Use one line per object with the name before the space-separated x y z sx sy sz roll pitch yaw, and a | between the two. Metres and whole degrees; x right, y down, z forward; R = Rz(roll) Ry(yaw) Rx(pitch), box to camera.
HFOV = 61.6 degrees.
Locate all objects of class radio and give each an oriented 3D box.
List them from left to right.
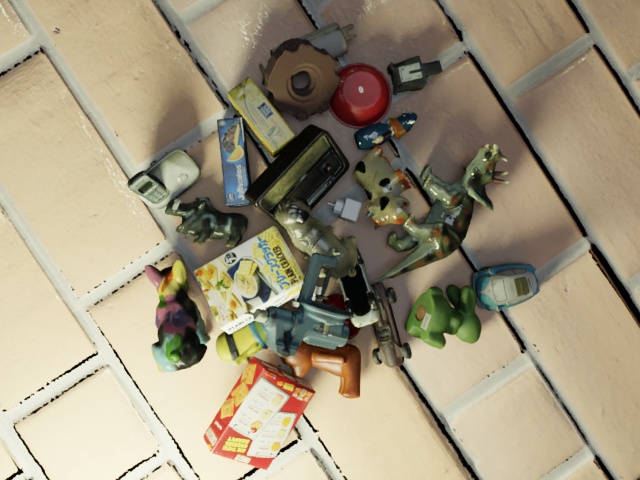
radio | -0.048 -0.138 1.227 0.229 0.073 0.131 -46 130 -3

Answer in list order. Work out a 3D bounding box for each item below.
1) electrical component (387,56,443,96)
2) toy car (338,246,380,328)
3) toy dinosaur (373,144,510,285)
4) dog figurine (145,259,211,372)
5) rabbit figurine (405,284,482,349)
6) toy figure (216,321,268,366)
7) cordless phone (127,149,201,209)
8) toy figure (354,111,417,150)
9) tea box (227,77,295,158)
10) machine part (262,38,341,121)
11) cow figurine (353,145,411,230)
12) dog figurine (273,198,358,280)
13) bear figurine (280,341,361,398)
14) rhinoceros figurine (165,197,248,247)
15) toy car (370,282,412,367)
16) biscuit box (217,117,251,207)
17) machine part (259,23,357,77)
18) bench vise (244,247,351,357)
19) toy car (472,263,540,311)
electrical component | 0.228 -0.399 1.288 0.119 0.048 0.074 -18 91 -4
toy car | 0.080 0.102 1.245 0.073 0.056 0.202 -21 65 8
toy dinosaur | 0.289 -0.040 1.260 0.192 0.131 0.404 27 94 -3
dog figurine | -0.326 0.157 1.188 0.109 0.192 0.219 -11 106 2
rabbit figurine | 0.308 0.182 1.272 0.170 0.121 0.159 20 82 -22
toy figure | -0.155 0.219 1.242 0.180 0.082 0.089 -35 79 2
cordless phone | -0.350 -0.146 1.180 0.146 0.184 0.089 -39 87 -3
toy figure | 0.158 -0.260 1.276 0.154 0.057 0.064 -20 68 0
tea box | -0.133 -0.279 1.239 0.068 0.098 0.169 -39 94 -3
machine part | -0.041 -0.362 1.221 0.179 0.056 0.179 -9 124 -14
cow figurine | 0.139 -0.112 1.228 0.127 0.085 0.195 -38 54 9
dog figurine | -0.006 -0.002 1.176 0.173 0.190 0.121 27 80 33
bear figurine | -0.006 0.287 1.224 0.196 0.120 0.132 4 77 -5
rhinoceros figurine | -0.263 -0.042 1.240 0.190 0.073 0.112 13 90 -4
toy car | 0.151 0.201 1.262 0.089 0.053 0.202 -14 92 24
biscuit box | -0.197 -0.179 1.251 0.059 0.063 0.202 -7 89 -3
machine part | -0.026 -0.439 1.258 0.243 0.079 0.079 -26 91 -4
bench vise | -0.023 0.125 1.126 0.223 0.129 0.240 18 89 -15
toy car | 0.451 0.111 1.271 0.162 0.103 0.109 -10 91 -2
